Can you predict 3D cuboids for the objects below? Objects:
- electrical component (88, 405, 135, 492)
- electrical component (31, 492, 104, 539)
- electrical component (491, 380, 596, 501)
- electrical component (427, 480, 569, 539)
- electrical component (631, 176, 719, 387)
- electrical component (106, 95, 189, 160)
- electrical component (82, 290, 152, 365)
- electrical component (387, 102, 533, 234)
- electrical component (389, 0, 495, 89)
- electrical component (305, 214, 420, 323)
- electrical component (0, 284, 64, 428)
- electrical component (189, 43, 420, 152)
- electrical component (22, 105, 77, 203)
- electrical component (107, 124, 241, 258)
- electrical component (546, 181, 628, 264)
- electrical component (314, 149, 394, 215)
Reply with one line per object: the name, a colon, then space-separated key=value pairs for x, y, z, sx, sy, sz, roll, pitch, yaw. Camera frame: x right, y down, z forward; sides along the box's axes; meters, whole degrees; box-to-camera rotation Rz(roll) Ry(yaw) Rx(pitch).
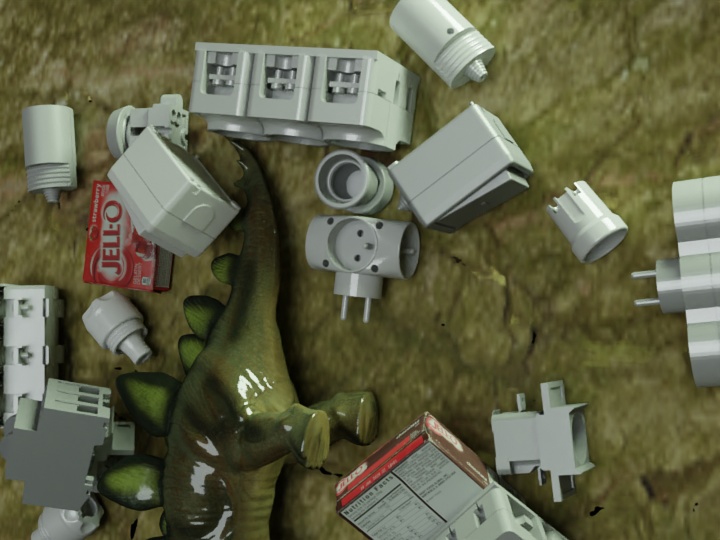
electrical component: x=-0.229 y=0.150 z=0.892 sx=0.081 sy=0.042 sz=0.063 roll=3 pitch=114 yaw=-12
electrical component: x=-0.252 y=0.215 z=0.913 sx=0.062 sy=0.043 sz=0.043 roll=-36 pitch=74 yaw=19
electrical component: x=0.128 y=0.120 z=0.757 sx=0.064 sy=0.042 sz=0.081 roll=-9 pitch=83 yaw=26
electrical component: x=0.067 y=0.249 z=0.738 sx=0.105 sy=0.060 sz=0.186 roll=40 pitch=106 yaw=-18
electrical component: x=0.219 y=0.009 z=0.718 sx=0.074 sy=0.052 sz=0.138 roll=-7 pitch=85 yaw=23
electrical component: x=-0.177 y=-0.113 z=0.898 sx=0.055 sy=0.048 sz=0.066 roll=1 pitch=88 yaw=16
electrical component: x=-0.199 y=0.051 z=0.899 sx=0.043 sy=0.043 sz=0.062 roll=-47 pitch=73 yaw=14
electrical component: x=0.070 y=-0.065 z=0.780 sx=0.096 sy=0.062 sz=0.061 roll=-37 pitch=74 yaw=17
electrical component: x=0.064 y=-0.169 z=0.798 sx=0.043 sy=0.043 sz=0.081 roll=-46 pitch=72 yaw=14
electrical component: x=0.000 y=0.000 z=0.816 sx=0.077 sy=0.044 sz=0.079 roll=6 pitch=90 yaw=23
electrical component: x=-0.292 y=0.073 z=0.925 sx=0.063 sy=0.078 sz=0.121 roll=-1 pitch=87 yaw=1
electrical component: x=-0.042 y=-0.129 z=0.816 sx=0.150 sy=0.089 sz=0.061 roll=8 pitch=90 yaw=23
electrical component: x=-0.270 y=-0.099 z=0.937 sx=0.043 sy=0.043 sz=0.081 roll=-7 pitch=85 yaw=23
electrical component: x=-0.150 y=-0.062 z=0.836 sx=0.061 sy=0.062 sz=0.096 roll=-47 pitch=52 yaw=8
electrical component: x=0.158 y=-0.034 z=0.754 sx=0.040 sy=0.040 sz=0.046 roll=-41 pitch=67 yaw=16
electrical component: x=-0.003 y=-0.065 z=0.815 sx=0.045 sy=0.055 sz=0.045 roll=-1 pitch=87 yaw=23
